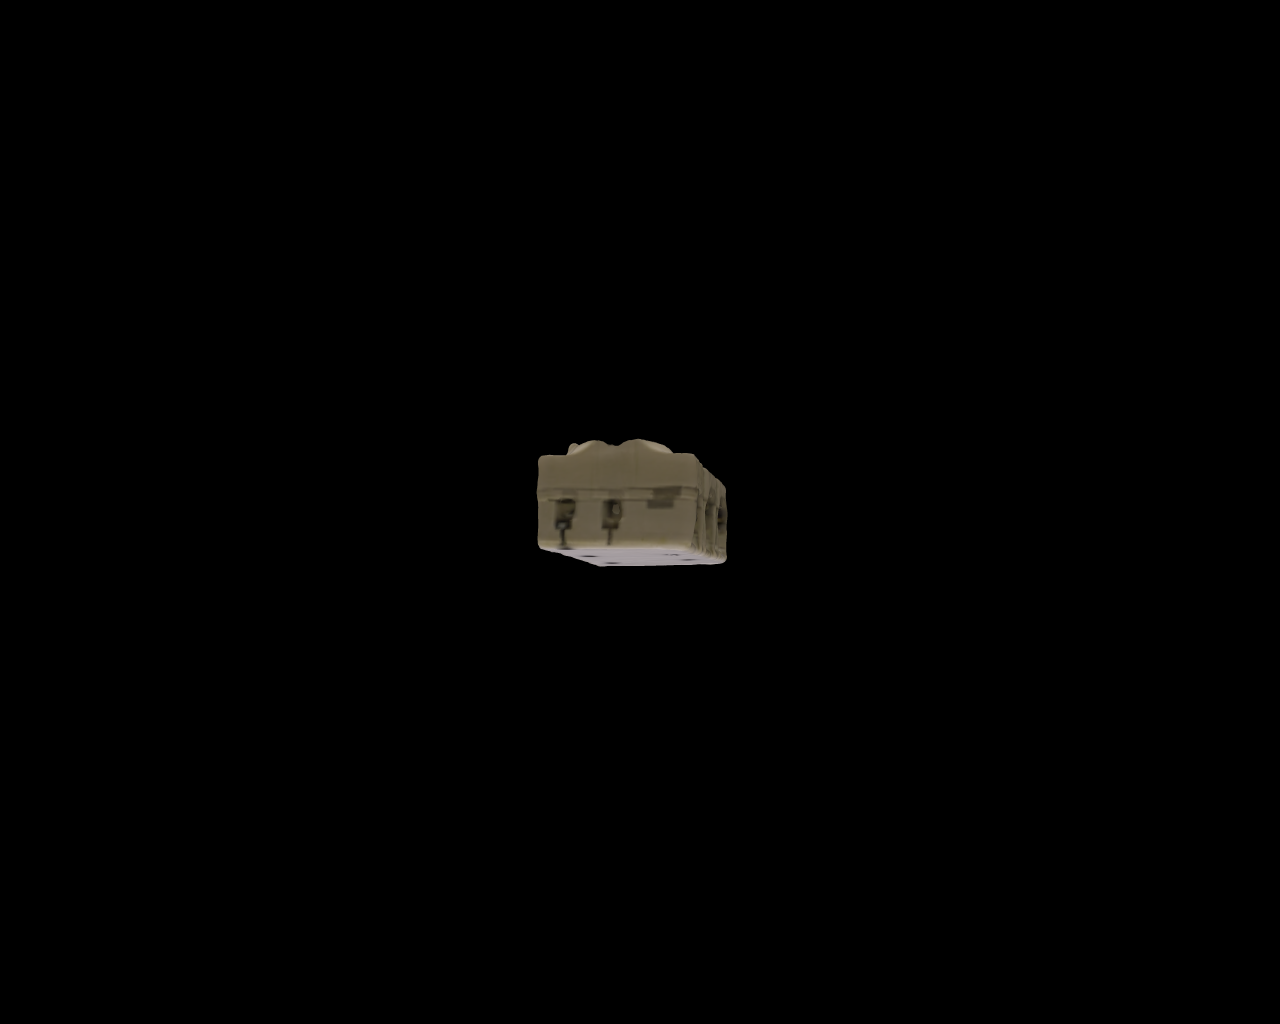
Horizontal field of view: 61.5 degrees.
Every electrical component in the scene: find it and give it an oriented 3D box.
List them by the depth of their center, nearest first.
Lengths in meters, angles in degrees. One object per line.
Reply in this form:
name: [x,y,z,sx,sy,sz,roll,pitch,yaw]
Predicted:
electrical component: [0.001,-0.003,0.650,0.089,0.061,0.150,-1,-7,11]
